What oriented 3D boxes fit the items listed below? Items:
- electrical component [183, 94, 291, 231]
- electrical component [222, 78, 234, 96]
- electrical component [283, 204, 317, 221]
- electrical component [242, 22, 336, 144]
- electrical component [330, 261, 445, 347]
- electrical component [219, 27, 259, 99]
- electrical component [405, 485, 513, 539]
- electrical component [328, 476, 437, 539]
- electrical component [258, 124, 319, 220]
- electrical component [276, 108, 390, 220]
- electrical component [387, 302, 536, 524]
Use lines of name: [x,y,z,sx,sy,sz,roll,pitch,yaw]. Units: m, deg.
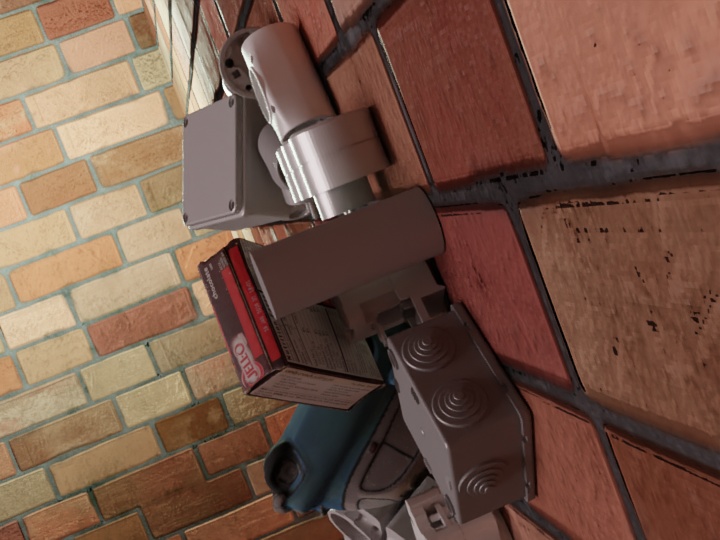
electrical component: [-0.111,-0.094,0.960,0.109,0.056,0.108,-8,81,55]
electrical component: [-0.102,-0.177,0.969,0.055,0.045,0.045,121,127,-80]
electrical component: [-0.065,-0.079,0.984,0.048,0.048,0.062,96,158,-72]
electrical component: [-0.051,-0.125,0.773,0.079,0.044,0.077,100,147,-74]
electrical component: [0.013,0.011,0.650,0.042,0.064,0.081,90,157,-66]
electrical component: [-0.087,-0.168,0.867,0.047,0.055,0.055,-128,18,-74]
electrical component: [0.073,0.191,0.746,0.050,0.056,0.089,-122,14,-51]
electrical component: [0.038,0.227,0.893,0.105,0.060,0.186,31,155,24]
electrical component: [-0.050,-0.079,0.885,0.077,0.043,0.079,-130,19,-64]
electrical component: [-0.014,-0.055,0.687,0.138,0.052,0.073,-173,62,-80]
electrical component: [0.056,0.082,0.604,0.099,0.048,0.099,77,168,-47]
